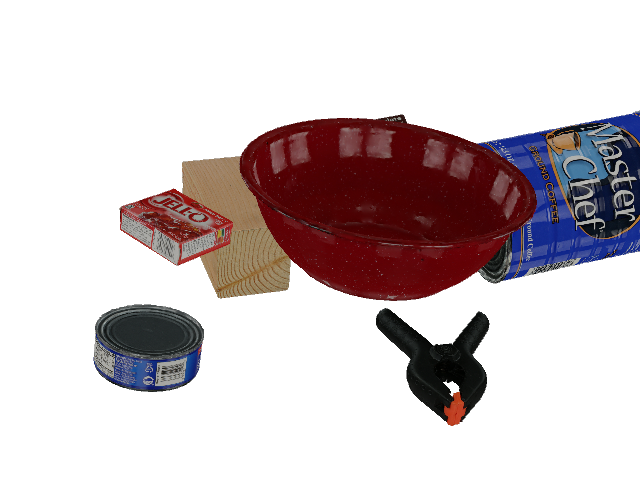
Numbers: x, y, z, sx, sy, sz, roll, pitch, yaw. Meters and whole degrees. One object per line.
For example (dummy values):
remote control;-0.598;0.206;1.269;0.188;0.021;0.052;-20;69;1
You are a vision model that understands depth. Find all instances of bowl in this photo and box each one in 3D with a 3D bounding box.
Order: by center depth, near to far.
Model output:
bowl;0.034;-0.013;0.588;0.162;0.055;0.162;6;27;-3

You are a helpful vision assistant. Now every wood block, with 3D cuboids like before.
wood block;-0.108;-0.022;1.326;0.090;0.090;0.206;-6;30;-17

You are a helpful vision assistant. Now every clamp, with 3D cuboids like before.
clamp;0.132;0.120;1.079;0.120;0.039;0.171;-8;35;-9

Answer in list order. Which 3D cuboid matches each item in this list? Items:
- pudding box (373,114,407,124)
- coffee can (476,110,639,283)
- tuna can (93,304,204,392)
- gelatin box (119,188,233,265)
pudding box;0.030;-0.060;0.911;0.113;0.039;0.090;-10;45;-9
coffee can;0.181;-0.032;0.776;0.140;0.103;0.103;-12;2;-10
tuna can;-0.137;0.085;0.849;0.086;0.034;0.086;8;23;-3
gelatin box;-0.144;-0.016;1.058;0.089;0.030;0.073;30;34;31
